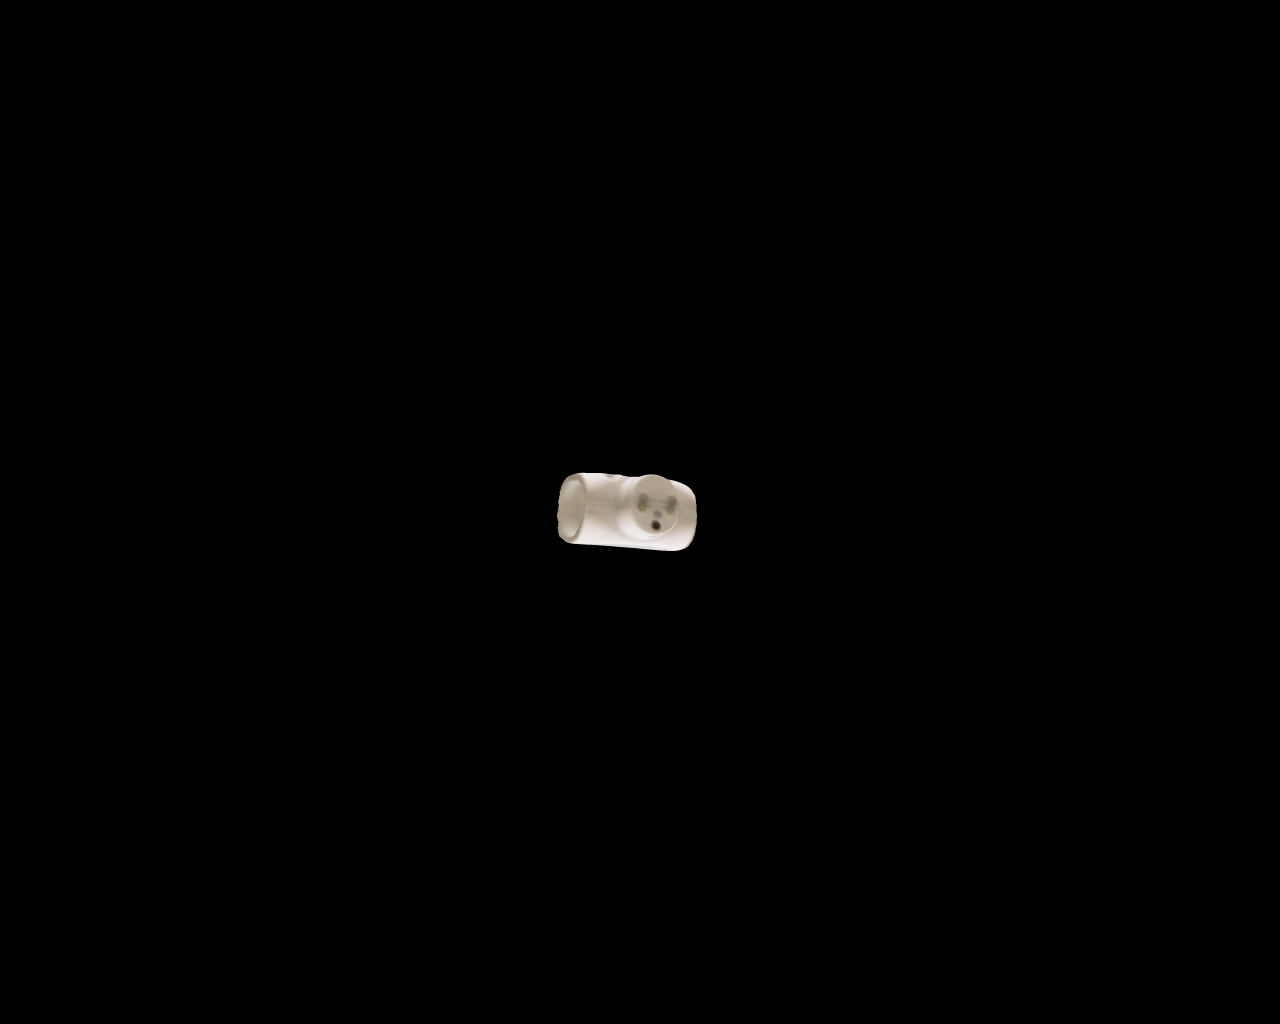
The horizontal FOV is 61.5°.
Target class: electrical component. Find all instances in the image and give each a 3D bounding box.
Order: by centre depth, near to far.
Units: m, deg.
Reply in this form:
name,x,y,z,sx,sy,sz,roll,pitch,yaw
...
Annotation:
name,x,y,z,sx,sy,sz,roll,pitch,yaw
electrical component,0.001,-0.003,0.650,0.077,0.044,0.079,5,-11,-28
